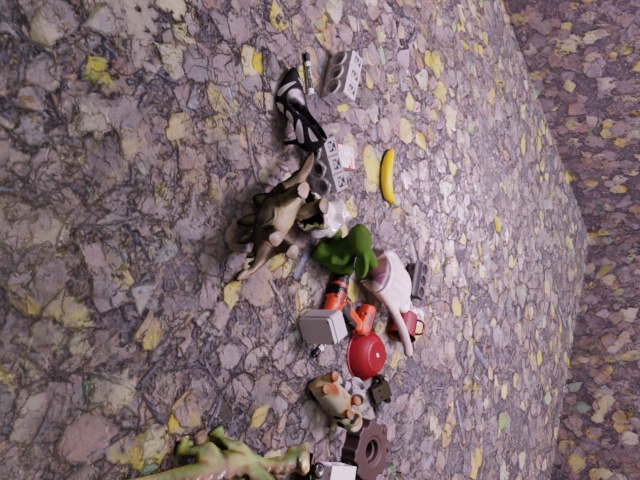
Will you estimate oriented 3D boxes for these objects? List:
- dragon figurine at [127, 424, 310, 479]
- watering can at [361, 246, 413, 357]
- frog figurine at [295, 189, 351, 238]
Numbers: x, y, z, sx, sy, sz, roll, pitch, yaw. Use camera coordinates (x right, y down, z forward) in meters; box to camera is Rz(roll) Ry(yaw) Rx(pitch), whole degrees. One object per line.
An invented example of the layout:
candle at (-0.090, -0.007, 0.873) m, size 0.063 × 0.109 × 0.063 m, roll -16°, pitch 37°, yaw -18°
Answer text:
dragon figurine at (-0.176, 0.474, 1.029) m, size 0.410 × 0.242 × 0.122 m, roll 1°, pitch 91°, yaw -51°
watering can at (0.219, 0.165, 1.586) m, size 0.221 × 0.103 × 0.356 m, roll 38°, pitch 39°, yaw -39°
frog figurine at (0.004, -0.070, 1.401) m, size 0.139 × 0.121 × 0.160 m, roll 45°, pitch 20°, yaw 17°
